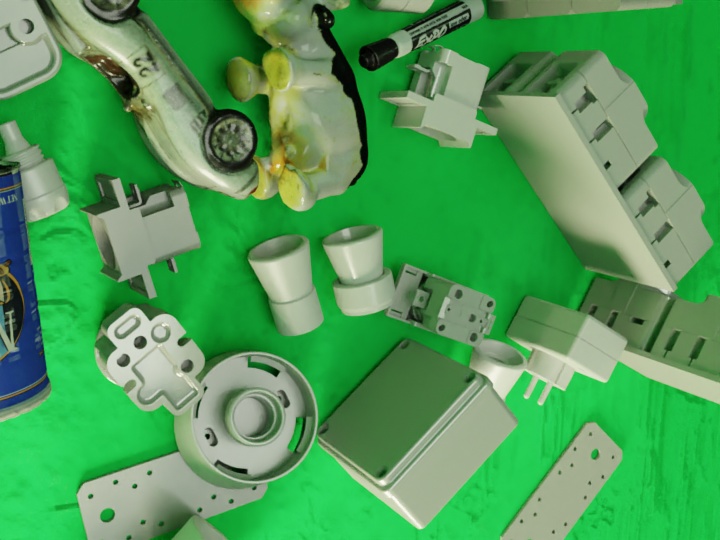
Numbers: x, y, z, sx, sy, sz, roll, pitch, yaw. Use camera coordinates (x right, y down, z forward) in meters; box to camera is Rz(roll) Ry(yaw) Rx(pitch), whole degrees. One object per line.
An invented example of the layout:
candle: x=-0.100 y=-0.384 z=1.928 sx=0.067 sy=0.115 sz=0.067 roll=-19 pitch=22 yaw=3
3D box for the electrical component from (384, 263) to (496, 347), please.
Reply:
electrical component: x=0.064 y=0.028 z=0.806 sx=0.081 sy=0.064 sz=0.042 roll=20 pitch=89 yaw=-28

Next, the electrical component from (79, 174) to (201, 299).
electrical component: x=-0.142 y=-0.027 z=0.704 sx=0.064 sy=0.042 sz=0.081 roll=-23 pitch=110 yaw=-25

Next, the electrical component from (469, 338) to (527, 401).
electrical component: x=0.099 y=0.092 z=0.843 sx=0.044 sy=0.044 sz=0.065 roll=7 pitch=115 yaw=-28

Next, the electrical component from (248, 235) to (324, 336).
electrical component: x=-0.049 y=0.013 z=0.759 sx=0.044 sy=0.044 sz=0.065 roll=-24 pitch=114 yaw=-21

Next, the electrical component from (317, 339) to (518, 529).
electrical component: x=0.040 y=0.116 z=0.784 sx=0.108 sy=0.109 sz=0.056 roll=-45 pitch=118 yaw=-13

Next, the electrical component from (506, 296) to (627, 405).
electrical component: x=0.153 y=0.070 z=0.847 sx=0.047 sy=0.083 sz=0.075 roll=30 pitch=85 yaw=-28

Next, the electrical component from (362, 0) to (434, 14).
electrical component: x=0.043 y=-0.249 z=0.749 sx=0.074 sy=0.052 sz=0.138 roll=-3 pitch=101 yaw=-26

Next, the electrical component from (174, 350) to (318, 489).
electrical component: x=-0.079 y=0.105 z=0.757 sx=0.099 sy=0.064 sz=0.099 roll=3 pitch=80 yaw=-19

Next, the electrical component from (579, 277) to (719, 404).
electrical component: x=0.268 y=0.061 z=0.844 sx=0.105 sy=0.186 sz=0.060 roll=29 pitch=86 yaw=-28

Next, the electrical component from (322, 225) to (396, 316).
electrical component: x=0.000 y=0.000 z=0.778 sx=0.045 sy=0.045 sz=0.055 roll=-20 pitch=108 yaw=-22

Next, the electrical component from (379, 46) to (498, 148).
electrical component: x=0.062 y=-0.127 z=0.788 sx=0.081 sy=0.042 sz=0.063 roll=18 pitch=90 yaw=-29

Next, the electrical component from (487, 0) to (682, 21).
electrical component: x=0.148 y=-0.224 z=0.751 sx=0.062 sy=0.150 sz=0.089 roll=-11 pitch=104 yaw=-26

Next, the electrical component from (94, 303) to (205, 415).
electrical component: x=-0.142 y=0.055 z=0.709 sx=0.058 sy=0.057 sz=0.078 roll=-41 pitch=115 yaw=-15

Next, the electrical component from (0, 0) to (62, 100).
electrical component: x=-0.221 y=-0.150 z=0.630 sx=0.054 sy=0.059 sz=0.095 roll=-31 pitch=112 yaw=-19

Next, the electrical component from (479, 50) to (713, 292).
electrical component: x=0.181 y=-0.079 z=0.821 sx=0.060 sy=0.105 sz=0.186 roll=-44 pitch=115 yaw=-13

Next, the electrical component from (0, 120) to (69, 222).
electrical component: x=-0.207 y=-0.063 z=0.668 sx=0.035 sy=0.035 sz=0.061 roll=-27 pitch=107 yaw=-20

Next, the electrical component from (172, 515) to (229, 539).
electrical component: x=-0.100 y=0.229 z=0.738 sx=0.060 sy=0.108 sz=0.108 roll=-43 pitch=115 yaw=-7
